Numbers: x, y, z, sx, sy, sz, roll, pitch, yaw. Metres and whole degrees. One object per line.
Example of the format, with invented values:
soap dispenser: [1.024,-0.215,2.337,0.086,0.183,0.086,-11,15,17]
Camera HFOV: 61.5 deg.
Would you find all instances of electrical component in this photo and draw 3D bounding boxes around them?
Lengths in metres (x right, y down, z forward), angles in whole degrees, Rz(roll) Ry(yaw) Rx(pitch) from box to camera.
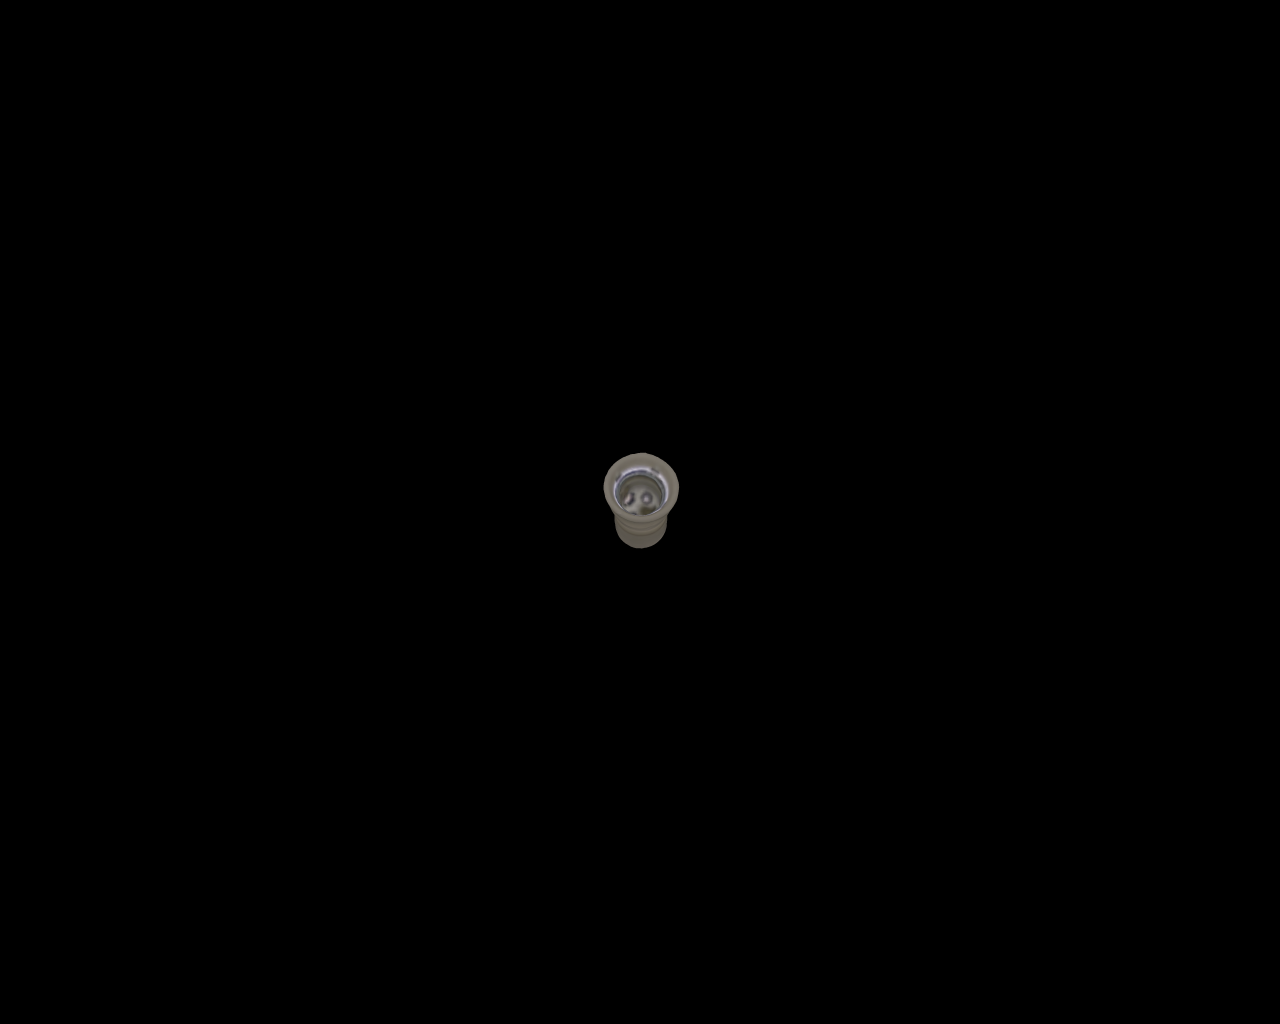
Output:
electrical component: [0.001,-0.003,0.650,0.044,0.044,0.065,0,-23,0]
